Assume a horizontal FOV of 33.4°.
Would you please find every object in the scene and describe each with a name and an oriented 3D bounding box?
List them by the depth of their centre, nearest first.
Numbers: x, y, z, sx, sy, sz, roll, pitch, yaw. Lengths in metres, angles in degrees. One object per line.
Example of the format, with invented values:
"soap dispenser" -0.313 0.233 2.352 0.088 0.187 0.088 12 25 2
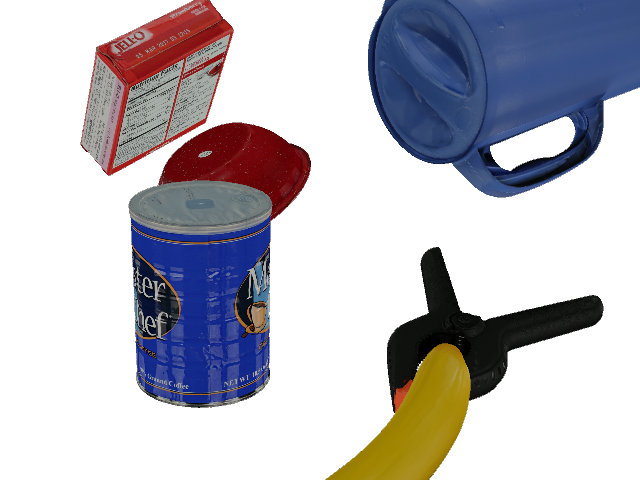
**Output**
"gelatin box" -0.091 -0.084 0.583 0.073 0.030 0.089 -35 -15 -31
"banana" 0.033 0.117 0.588 0.070 0.037 0.197 20 43 41
"coffee can" -0.088 0.037 0.789 0.103 0.140 0.103 1 20 -1
"pitcher" 0.172 -0.142 0.858 0.242 0.149 0.145 -18 36 -32
"clamp" 0.108 0.072 0.859 0.165 0.036 0.209 22 38 34
"bowl" -0.093 -0.061 0.987 0.162 0.055 0.162 -21 32 13
